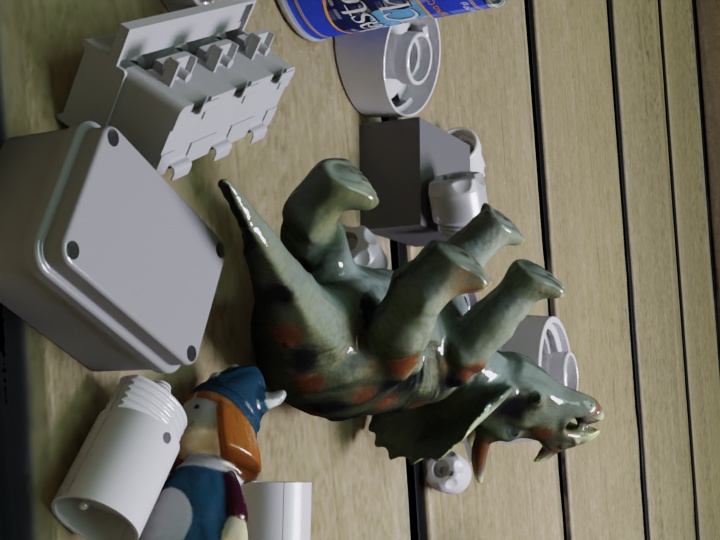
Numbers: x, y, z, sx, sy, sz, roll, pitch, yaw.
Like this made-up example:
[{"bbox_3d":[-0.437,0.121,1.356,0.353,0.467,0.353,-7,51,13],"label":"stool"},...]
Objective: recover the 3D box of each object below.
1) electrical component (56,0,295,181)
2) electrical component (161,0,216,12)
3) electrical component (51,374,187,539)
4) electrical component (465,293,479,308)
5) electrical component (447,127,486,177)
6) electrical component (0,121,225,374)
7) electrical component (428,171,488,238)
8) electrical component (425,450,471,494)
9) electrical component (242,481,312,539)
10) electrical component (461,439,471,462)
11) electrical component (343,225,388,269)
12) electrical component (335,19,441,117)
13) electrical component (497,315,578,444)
[{"bbox_3d":[-0.089,-0.093,0.559,0.078,0.063,0.121,-61,169,29],"label":"electrical component"},{"bbox_3d":[-0.087,-0.174,0.598,0.066,0.055,0.048,56,38,-46],"label":"electrical component"},{"bbox_3d":[-0.111,0.087,0.522,0.043,0.043,0.081,63,34,-38],"label":"electrical component"},{"bbox_3d":[0.062,0.036,0.872,0.078,0.057,0.058,-50,130,-55],"label":"electrical component"},{"bbox_3d":[0.093,-0.101,0.978,0.046,0.040,0.040,55,39,-57],"label":"electrical component"},{"bbox_3d":[-0.120,-0.007,0.504,0.113,0.057,0.078,52,42,-49],"label":"electrical component"},{"bbox_3d":[0.076,-0.041,0.808,0.043,0.043,0.062,-39,122,-59],"label":"electrical component"},{"bbox_3d":[0.078,0.173,0.910,0.061,0.035,0.035,39,52,-60],"label":"electrical component"},{"bbox_3d":[-0.051,0.166,0.634,0.043,0.043,0.081,21,67,-62],"label":"electrical component"},{"bbox_3d":[0.091,0.093,0.914,0.121,0.063,0.078,-54,133,-53],"label":"electrical component"},{"bbox_3d":[0.000,0.000,0.765,0.062,0.043,0.043,58,37,-46],"label":"electrical component"},{"bbox_3d":[0.019,-0.167,0.834,0.099,0.064,0.099,-28,124,-53],"label":"electrical component"},{"bbox_3d":[0.144,0.088,0.878,0.108,0.060,0.108,17,71,-62],"label":"electrical component"}]
